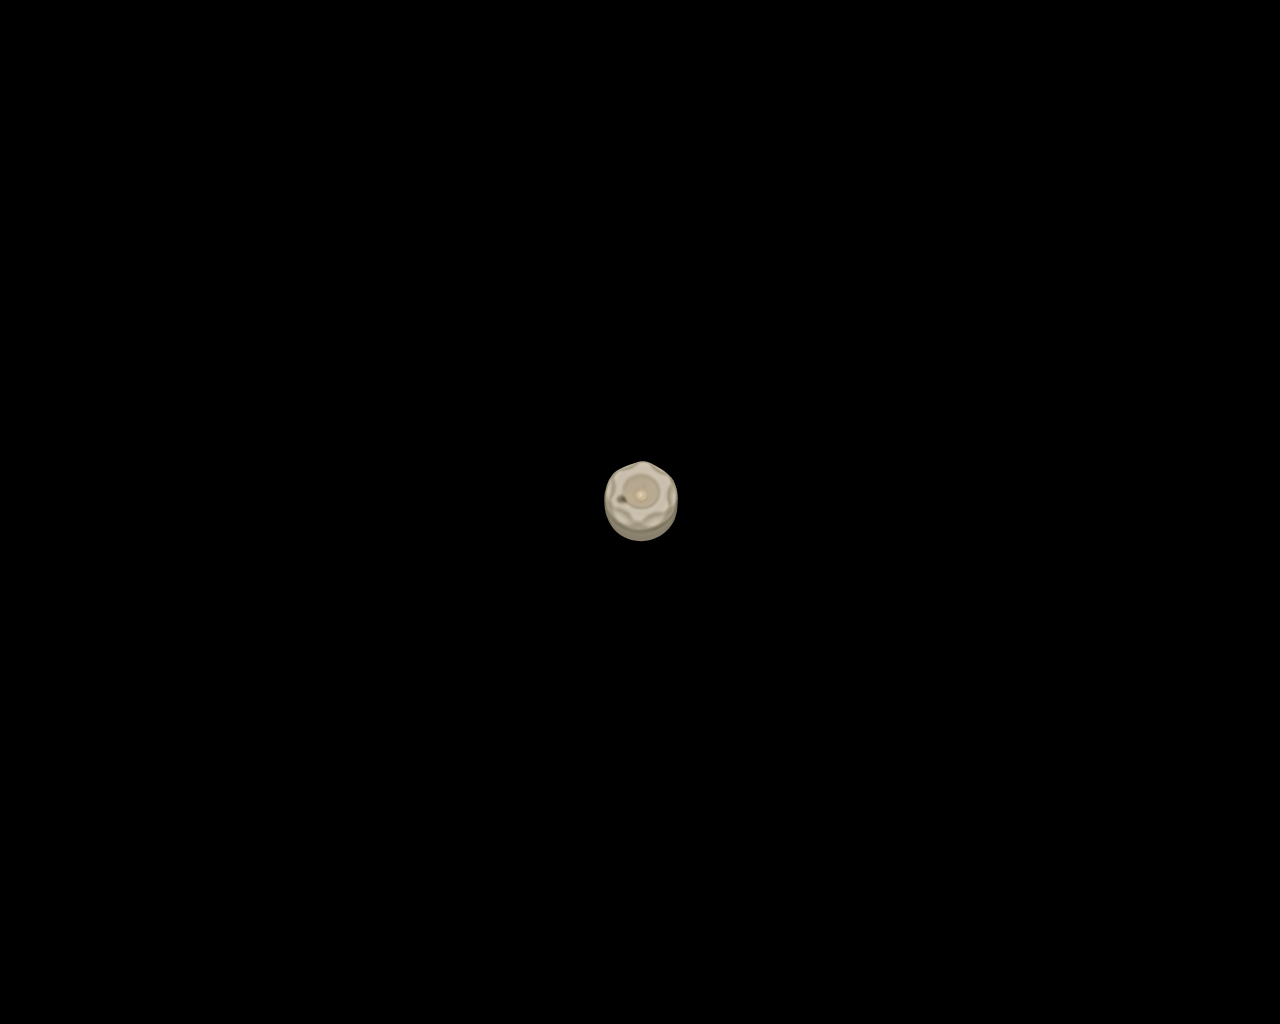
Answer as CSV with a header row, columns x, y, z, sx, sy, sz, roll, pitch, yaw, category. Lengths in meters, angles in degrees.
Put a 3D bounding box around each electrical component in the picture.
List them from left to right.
x,y,z,sx,sy,sz,roll,pitch,yaw,category
0.001,-0.003,0.650,0.043,0.043,0.062,0,-19,0,electrical component
